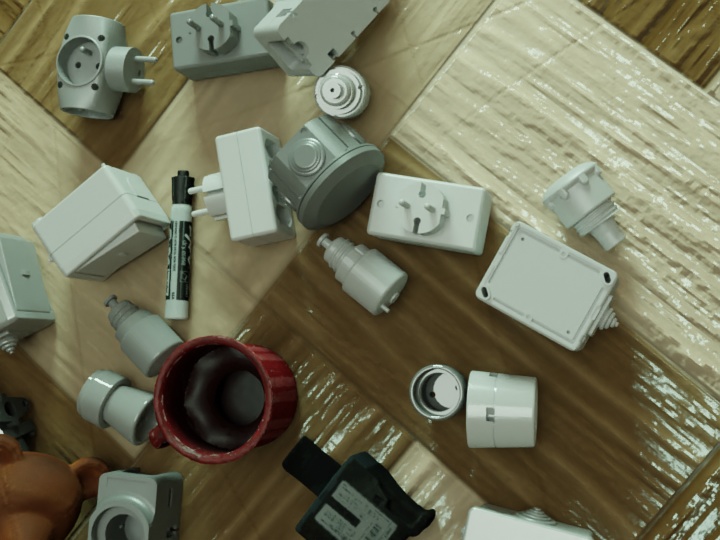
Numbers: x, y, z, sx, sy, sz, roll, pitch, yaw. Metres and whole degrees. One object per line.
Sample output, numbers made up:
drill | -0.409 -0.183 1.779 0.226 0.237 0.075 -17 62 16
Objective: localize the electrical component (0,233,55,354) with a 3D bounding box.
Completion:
electrical component | -0.294 0.021 0.884 0.061 0.062 0.096 -26 79 12

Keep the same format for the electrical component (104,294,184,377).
electrical component | -0.176 0.050 0.860 0.078 0.040 0.040 44 97 15

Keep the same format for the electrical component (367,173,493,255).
electrical component | 0.048 -0.043 0.787 0.083 0.076 0.047 10 88 16

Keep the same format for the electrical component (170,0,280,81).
electrical component | -0.110 -0.185 0.842 0.083 0.076 0.047 -6 84 15

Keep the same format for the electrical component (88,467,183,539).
electrical component | -0.176 0.203 0.839 0.050 0.056 0.089 3 86 16

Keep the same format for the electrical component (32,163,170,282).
electrical component | -0.210 -0.029 0.864 0.096 0.062 0.061 -38 77 9

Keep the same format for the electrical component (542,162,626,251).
electrical component | 0.165 -0.043 0.772 0.048 0.048 0.062 -37 85 10

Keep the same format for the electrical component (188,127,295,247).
electrical component | -0.099 -0.060 0.844 0.076 0.047 0.083 -12 83 14

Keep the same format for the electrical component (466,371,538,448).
electrical component | 0.103 0.101 0.772 0.047 0.055 0.055 1 86 12

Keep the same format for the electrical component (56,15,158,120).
electrical component | -0.203 -0.165 0.882 0.079 0.044 0.077 6 87 16

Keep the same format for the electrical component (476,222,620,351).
electrical component | 0.141 0.016 0.764 0.096 0.061 0.061 30 94 16

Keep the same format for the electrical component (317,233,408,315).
electrical component | 0.000 0.000 0.815 0.078 0.040 0.040 39 96 15

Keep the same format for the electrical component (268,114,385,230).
electrical component | -0.025 -0.073 0.808 0.080 0.080 0.051 -46 71 8

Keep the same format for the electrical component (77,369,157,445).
electrical component | -0.191 0.108 0.857 0.055 0.045 0.045 23 92 16

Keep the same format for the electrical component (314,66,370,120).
electrical component | -0.015 -0.134 0.814 0.040 0.078 0.040 1 97 7

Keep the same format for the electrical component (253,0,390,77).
electrical component | -0.031 -0.194 0.817 0.089 0.056 0.050 -49 117 -13

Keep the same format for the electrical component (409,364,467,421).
electrical component | 0.060 0.089 0.788 0.040 0.046 0.040 -1 85 15

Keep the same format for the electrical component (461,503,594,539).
electrical component | 0.115 0.218 0.761 0.100 0.048 0.099 12 89 16
